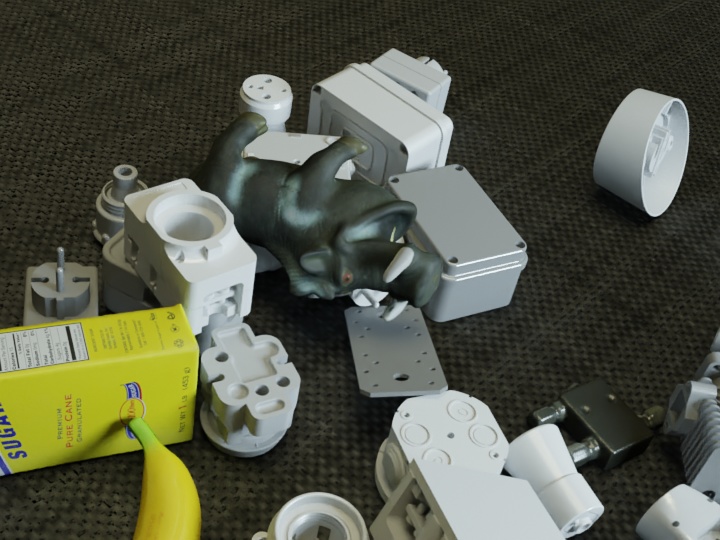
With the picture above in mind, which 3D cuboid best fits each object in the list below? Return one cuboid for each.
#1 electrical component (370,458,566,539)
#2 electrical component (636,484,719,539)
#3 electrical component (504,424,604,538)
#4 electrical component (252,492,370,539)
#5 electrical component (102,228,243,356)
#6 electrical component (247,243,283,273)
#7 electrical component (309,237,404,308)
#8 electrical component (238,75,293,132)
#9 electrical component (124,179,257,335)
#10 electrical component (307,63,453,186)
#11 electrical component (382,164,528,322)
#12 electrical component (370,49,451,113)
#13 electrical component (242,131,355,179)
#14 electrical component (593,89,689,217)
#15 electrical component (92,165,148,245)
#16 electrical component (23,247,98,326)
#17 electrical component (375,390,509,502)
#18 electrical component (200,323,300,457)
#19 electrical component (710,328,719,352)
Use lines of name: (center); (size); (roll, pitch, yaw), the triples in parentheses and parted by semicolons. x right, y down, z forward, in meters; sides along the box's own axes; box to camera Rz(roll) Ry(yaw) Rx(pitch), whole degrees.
electrical component: (0.075, 0.181, 0.581); (0.089, 0.061, 0.150); (17, 25, -32)
electrical component: (0.227, 0.169, 0.671); (0.079, 0.043, 0.077); (-22, 53, -31)
electrical component: (0.124, 0.137, 0.684); (0.044, 0.044, 0.065); (-15, 54, -26)
electrical component: (-0.026, 0.163, 0.609); (0.078, 0.057, 0.058); (18, 43, 6)
electrical component: (-0.128, 0.014, 0.742); (0.095, 0.059, 0.053); (26, 44, 14)
electrical component: (-0.087, -0.013, 0.800); (0.061, 0.035, 0.035); (-12, 47, -11)
electrical component: (0.000, 0.000, 0.795); (0.077, 0.043, 0.079); (-18, 47, -27)
electrical component: (-0.081, -0.131, 0.910); (0.045, 0.055, 0.045); (6, 43, -6)
electrical component: (-0.110, -0.013, 0.688); (0.050, 0.055, 0.089); (-21, 52, -31)
electrical component: (0.015, -0.112, 0.896); (0.113, 0.078, 0.057); (38, 51, 25)
electrical component: (0.068, -0.024, 0.829); (0.078, 0.057, 0.113); (-13, 48, -24)
electrical component: (0.052, -0.172, 0.990); (0.066, 0.047, 0.077); (30, 46, 19)
electrical component: (-0.052, -0.067, 0.850); (0.100, 0.048, 0.099); (3, 40, -9)
electrical component: (0.247, -0.104, 0.929); (0.064, 0.099, 0.099); (29, 45, 26)
electrical component: (-0.174, -0.049, 0.797); (0.048, 0.062, 0.048); (6, 43, -6)
electrical component: (-0.197, 0.020, 0.708); (0.047, 0.076, 0.065); (0, 44, -14)
electrical component: (0.052, 0.119, 0.678); (0.080, 0.051, 0.080); (6, 43, -6)
electrical component: (-0.072, 0.082, 0.686); (0.058, 0.057, 0.078); (-13, 48, -25)
electrical component: (0.296, 0.049, 0.806); (0.047, 0.055, 0.055); (27, 45, 21)
